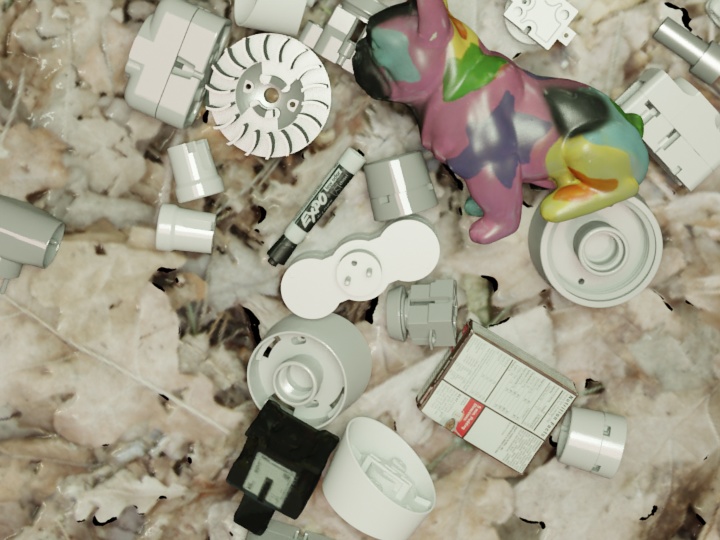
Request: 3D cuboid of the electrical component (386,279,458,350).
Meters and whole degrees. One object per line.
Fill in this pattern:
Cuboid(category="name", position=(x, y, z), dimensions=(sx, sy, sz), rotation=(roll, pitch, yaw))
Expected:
Cuboid(category="electrical component", position=(0.053, 0.037, 0.909), dimensions=(0.055, 0.066, 0.048), rotation=(-2, 141, 11))

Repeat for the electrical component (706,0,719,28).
Cuboid(category="electrical component", position=(0.307, -0.219, 0.852), dimensions=(0.061, 0.035, 0.035), rotation=(-42, 97, 8))

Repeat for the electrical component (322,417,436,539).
Cuboid(category="electrical component", position=(0.018, 0.181, 0.922), dimensions=(0.099, 0.099, 0.064), rotation=(28, 108, -4))

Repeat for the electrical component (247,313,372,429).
Cuboid(category="electrical component", position=(-0.046, 0.088, 0.932), dimensions=(0.099, 0.064, 0.099), rotation=(4, 106, 15))

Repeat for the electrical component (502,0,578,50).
Cuboid(category="electrical component", position=(0.140, -0.203, 0.852), dimensions=(0.066, 0.055, 0.048), rotation=(37, 101, -6))

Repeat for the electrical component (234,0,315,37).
Cuboid(category="electrical component", position=(-0.062, -0.232, 0.835), dimensions=(0.064, 0.099, 0.099), rotation=(15, 103, -7))

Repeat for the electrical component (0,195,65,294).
Cuboid(category="electrical component", position=(-0.302, -0.019, 0.917), dimensions=(0.077, 0.044, 0.079), rotation=(22, 102, -2))

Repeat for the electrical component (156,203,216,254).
Cuboid(category="electrical component", position=(-0.147, -0.034, 0.910), dimensions=(0.046, 0.040, 0.040), rotation=(8, 103, -5))

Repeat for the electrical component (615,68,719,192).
Cuboid(category="electrical component", position=(0.254, -0.117, 0.868), dimensions=(0.056, 0.050, 0.089), rotation=(-43, 97, 10))

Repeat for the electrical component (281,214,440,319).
Cuboid(category="electrical component", position=(0.000, 0.000, 0.893), dimensions=(0.138, 0.073, 0.052), rotation=(-22, 101, 7))

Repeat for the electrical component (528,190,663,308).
Cuboid(category="electrical component", position=(0.196, -0.021, 0.887), dimensions=(0.108, 0.060, 0.108), rotation=(1, 102, 2))

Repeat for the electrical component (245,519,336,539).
Cuboid(category="electrical component", position=(-0.062, 0.268, 0.962), dimensions=(0.095, 0.059, 0.053), rotation=(18, 103, -2))

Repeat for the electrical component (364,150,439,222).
Cuboid(category="electrical component", position=(0.032, -0.070, 0.887), dimensions=(0.055, 0.055, 0.047), rotation=(-14, 98, 5))

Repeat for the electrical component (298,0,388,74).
Cuboid(category="electrical component", position=(-0.001, -0.190, 0.860), dimensions=(0.078, 0.058, 0.057), rotation=(29, 104, -4))

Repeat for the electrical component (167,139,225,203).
Cuboid(category="electrical component", position=(-0.138, -0.083, 0.899), dimensions=(0.040, 0.040, 0.046), rotation=(-15, 96, 5))

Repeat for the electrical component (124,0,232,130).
Cuboid(category="electrical component", position=(-0.151, -0.170, 0.872), dimensions=(0.059, 0.053, 0.095), rotation=(24, 102, -3))

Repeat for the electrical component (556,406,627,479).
Cuboid(category="electrical component", position=(0.199, 0.147, 0.928), dimensions=(0.047, 0.055, 0.055), rotation=(14, 103, 3))
